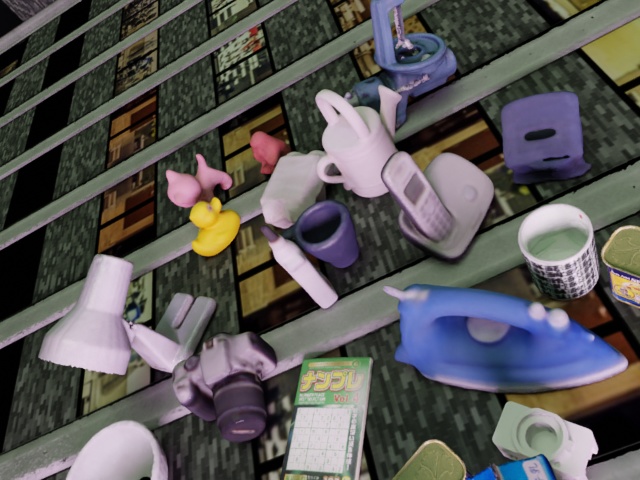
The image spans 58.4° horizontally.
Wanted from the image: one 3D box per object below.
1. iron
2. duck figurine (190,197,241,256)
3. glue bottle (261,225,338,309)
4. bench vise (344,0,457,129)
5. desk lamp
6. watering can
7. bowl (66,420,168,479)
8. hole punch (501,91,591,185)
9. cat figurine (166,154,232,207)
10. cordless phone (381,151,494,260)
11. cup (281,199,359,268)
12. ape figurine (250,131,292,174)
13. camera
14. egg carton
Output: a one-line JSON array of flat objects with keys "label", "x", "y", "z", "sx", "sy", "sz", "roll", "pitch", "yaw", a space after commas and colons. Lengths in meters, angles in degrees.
[{"label": "iron", "x": 0.199, "y": 0.095, "z": 0.648, "sx": 0.257, "sy": 0.142, "sz": 0.119, "roll": 1, "pitch": 57, "yaw": 33}, {"label": "duck figurine", "x": -0.203, "y": -0.029, "z": 1.039, "sx": 0.077, "sy": 0.086, "sz": 0.105, "roll": 23, "pitch": 71, "yaw": 42}, {"label": "glue bottle", "x": -0.036, "y": 0.031, "z": 0.824, "sx": 0.037, "sy": 0.174, "sz": 0.078, "roll": -42, "pitch": 45, "yaw": -2}, {"label": "bench vise", "x": 0.121, "y": -0.301, "z": 0.949, "sx": 0.121, "sy": 0.220, "sz": 0.207, "roll": 28, "pitch": 74, "yaw": 43}, {"label": "desk lamp", "x": -0.295, "y": 0.130, "z": 0.883, "sx": 0.117, "sy": 0.214, "sz": 0.203, "roll": 4, "pitch": 59, "yaw": 34}, {"label": "watering can", "x": 0.059, "y": -0.170, "z": 0.906, "sx": 0.100, "sy": 0.195, "sz": 0.173, "roll": 13, "pitch": 64, "yaw": 38}, {"label": "bowl", "x": -0.272, "y": 0.345, "z": 0.800, "sx": 0.167, "sy": 0.075, "sz": 0.167, "roll": -17, "pitch": 49, "yaw": 21}, {"label": "hole punch", "x": 0.311, "y": -0.142, "z": 0.796, "sx": 0.108, "sy": 0.091, "sz": 0.101, "roll": -7, "pitch": 53, "yaw": 28}, {"label": "cat figurine", "x": -0.243, "y": -0.106, "z": 1.101, "sx": 0.067, "sy": 0.118, "sz": 0.128, "roll": 2, "pitch": 58, "yaw": 34}, {"label": "cordless phone", "x": 0.155, "y": -0.074, "z": 0.776, "sx": 0.093, "sy": 0.186, "sz": 0.148, "roll": 15, "pitch": 65, "yaw": 39}, {"label": "cup", "x": 0.008, "y": 0.003, "z": 0.874, "sx": 0.117, "sy": 0.095, "sz": 0.091, "roll": -14, "pitch": 50, "yaw": 23}, {"label": "ape figurine", "x": -0.099, "y": -0.168, "z": 1.077, "sx": 0.076, "sy": 0.092, "sz": 0.077, "roll": -33, "pitch": 45, "yaw": 7}, {"label": "camera", "x": -0.135, "y": 0.210, "z": 0.799, "sx": 0.143, "sy": 0.101, "sz": 0.136, "roll": -29, "pitch": 46, "yaw": 10}, {"label": "egg carton", "x": -0.037, "y": -0.089, "z": 0.992, "sx": 0.107, "sy": 0.070, "sz": 0.150, "roll": 2, "pitch": 58, "yaw": 33}]
